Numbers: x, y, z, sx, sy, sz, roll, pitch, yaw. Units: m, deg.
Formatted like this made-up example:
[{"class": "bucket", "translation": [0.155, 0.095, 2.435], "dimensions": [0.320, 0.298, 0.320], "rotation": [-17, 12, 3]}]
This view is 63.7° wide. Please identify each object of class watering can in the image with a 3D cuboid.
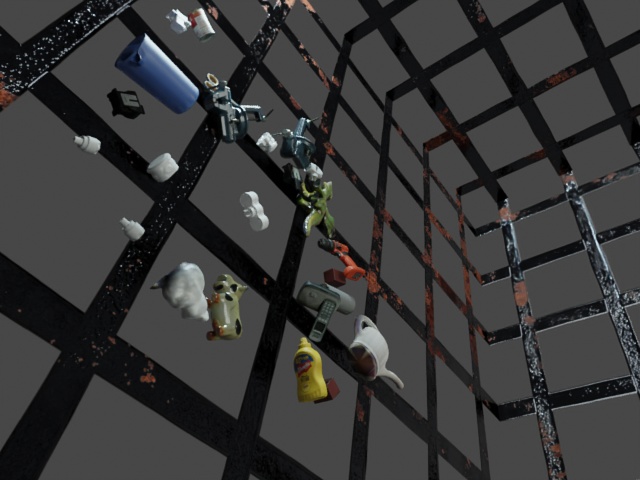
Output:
[{"class": "watering can", "translation": [0.213, 0.458, 1.960], "dimensions": [0.347, 0.103, 0.227], "rotation": [62, 31, -2]}]

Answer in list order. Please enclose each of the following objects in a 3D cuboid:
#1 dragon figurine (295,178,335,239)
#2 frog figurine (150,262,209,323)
[{"class": "dragon figurine", "translation": [0.006, -0.105, 2.093], "dimensions": [0.238, 0.121, 0.421], "rotation": [49, 33, -38]}, {"class": "frog figurine", "translation": [-0.338, 0.144, 1.340], "dimensions": [0.159, 0.122, 0.138], "rotation": [50, 11, -2]}]
